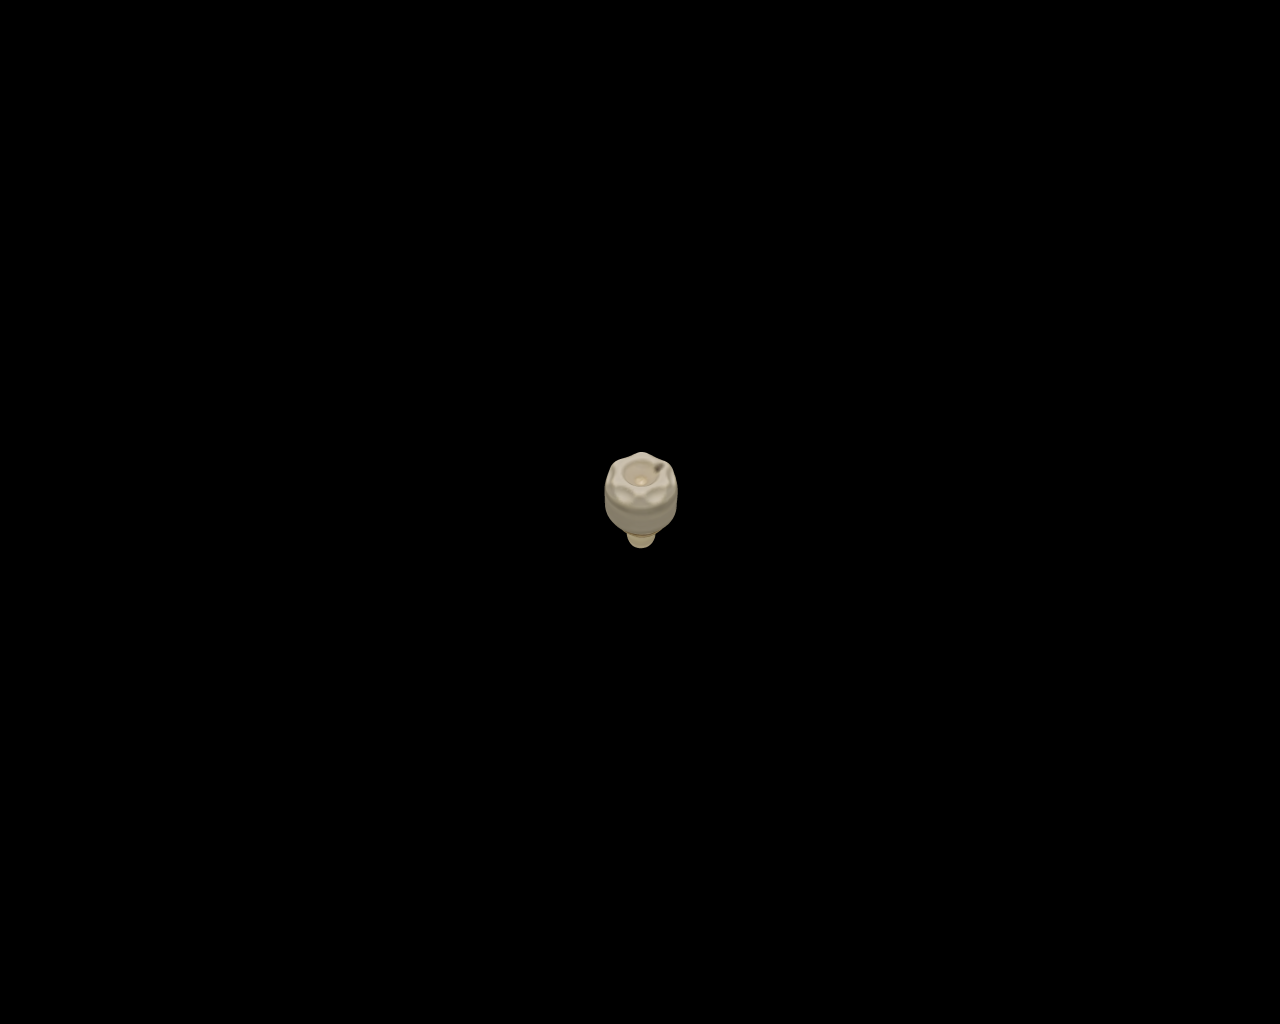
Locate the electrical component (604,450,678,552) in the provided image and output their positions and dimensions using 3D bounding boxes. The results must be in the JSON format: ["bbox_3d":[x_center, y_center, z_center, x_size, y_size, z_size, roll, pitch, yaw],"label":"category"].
[{"bbox_3d":[0.001,-0.003,0.650,0.043,0.043,0.062,0,-44,0],"label":"electrical component"}]
